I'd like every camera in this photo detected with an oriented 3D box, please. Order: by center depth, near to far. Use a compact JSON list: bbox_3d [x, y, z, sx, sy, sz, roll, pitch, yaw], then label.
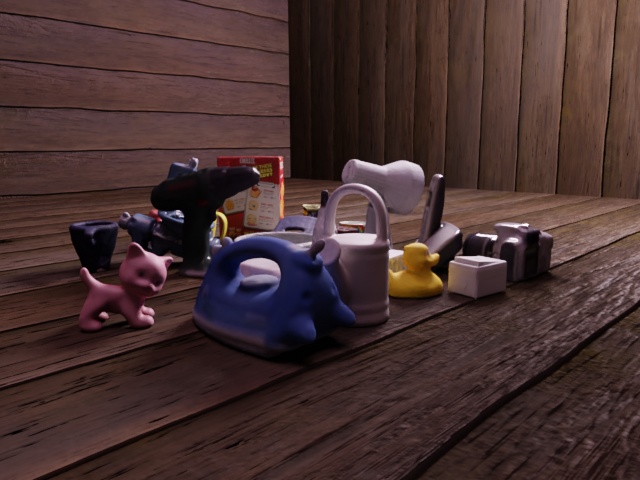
[{"bbox_3d":[0.356,0.013,1.103,0.144,0.101,0.136,-10,14,-43],"label":"camera"}]

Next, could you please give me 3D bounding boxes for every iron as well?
[{"bbox_3d":[-0.084,0.057,0.745,0.257,0.141,0.119,7,13,37],"label":"iron"}]

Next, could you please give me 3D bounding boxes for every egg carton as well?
[{"bbox_3d":[-0.078,0.066,0.901,0.149,0.069,0.107,9,14,44],"label":"egg carton"}]

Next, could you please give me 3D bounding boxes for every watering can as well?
[{"bbox_3d":[0.048,0.018,0.809,0.101,0.194,0.173,1,10,5],"label":"watering can"}]

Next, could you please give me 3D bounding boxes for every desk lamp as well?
[{"bbox_3d":[0.123,-0.071,1.263,0.204,0.213,0.117,-5,11,-27],"label":"desk lamp"}]

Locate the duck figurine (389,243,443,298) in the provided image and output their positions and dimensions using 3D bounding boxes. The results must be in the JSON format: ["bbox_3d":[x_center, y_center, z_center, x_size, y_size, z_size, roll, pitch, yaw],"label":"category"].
[{"bbox_3d":[0.154,0.048,0.952,0.105,0.086,0.077,-3,10,-13],"label":"duck figurine"}]

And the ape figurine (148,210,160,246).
[{"bbox_3d":[-0.393,-0.027,1.372,0.076,0.092,0.078,2,10,14],"label":"ape figurine"}]

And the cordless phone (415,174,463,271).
[{"bbox_3d":[0.234,-0.037,1.146,0.094,0.185,0.147,-1,10,-6],"label":"cordless phone"}]

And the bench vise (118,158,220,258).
[{"bbox_3d":[-0.315,-0.059,1.186,0.208,0.220,0.121,-3,10,-13],"label":"bench vise"}]

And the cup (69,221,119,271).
[{"bbox_3d":[-0.442,0.015,1.125,0.092,0.095,0.117,-3,10,-14],"label":"cup"}]

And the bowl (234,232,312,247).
[{"bbox_3d":[-0.079,0.032,1.078,0.167,0.075,0.167,0,10,0],"label":"bowl"}]

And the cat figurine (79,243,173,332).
[{"bbox_3d":[-0.269,0.060,0.799,0.128,0.118,0.067,-3,10,-15],"label":"cat figurine"}]

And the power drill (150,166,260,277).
[{"bbox_3d":[-0.214,-0.037,1.089,0.229,0.208,0.076,3,11,20],"label":"power drill"}]

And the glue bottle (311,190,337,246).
[{"bbox_3d":[0.009,0.003,0.956,0.037,0.173,0.078,-4,11,-18],"label":"glue bottle"}]

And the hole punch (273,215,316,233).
[{"bbox_3d":[-0.050,-0.002,1.227,0.108,0.091,0.101,3,11,18],"label":"hole punch"}]
